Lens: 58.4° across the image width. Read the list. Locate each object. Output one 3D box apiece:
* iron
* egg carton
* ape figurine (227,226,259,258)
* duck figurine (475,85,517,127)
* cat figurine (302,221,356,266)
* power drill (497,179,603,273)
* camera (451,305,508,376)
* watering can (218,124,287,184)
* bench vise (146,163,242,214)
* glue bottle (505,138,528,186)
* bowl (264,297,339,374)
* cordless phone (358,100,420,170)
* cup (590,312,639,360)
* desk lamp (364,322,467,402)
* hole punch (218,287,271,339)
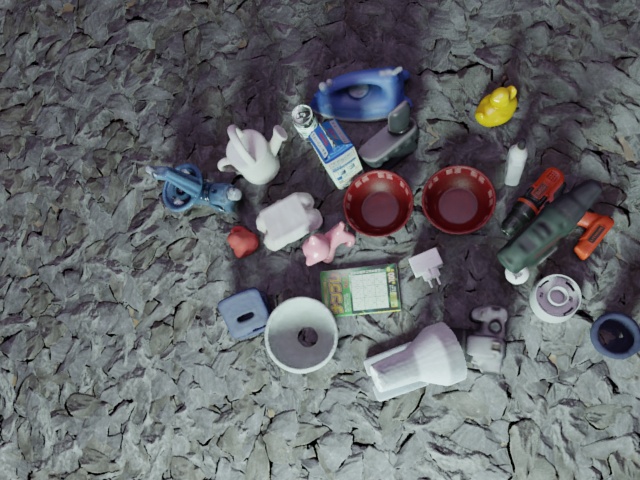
[{"bbox_3d":[0.084,-0.356,1.351,0.258,0.141,0.118,-6,76,10],"label":"iron"},{"bbox_3d":[-0.073,-0.045,1.348,0.150,0.069,0.107,-29,73,4],"label":"egg carton"},{"bbox_3d":[-0.189,0.002,1.350,0.076,0.092,0.078,6,78,13],"label":"ape figurine"},{"bbox_3d":[0.403,-0.311,1.303,0.104,0.086,0.077,-34,73,3],"label":"duck figurine"},{"bbox_3d":[0.012,0.005,1.294,0.128,0.118,0.067,-41,72,0],"label":"cat figurine"},{"bbox_3d":[0.455,-0.016,1.159,0.229,0.209,0.075,-42,72,0],"label":"power drill"},{"bbox_3d":[0.316,0.204,1.192,0.136,0.101,0.143,4,78,13],"label":"camera"},{"bbox_3d":[-0.161,-0.213,1.341,0.173,0.194,0.100,-46,72,-1],"label":"watering can"},{"bbox_3d":[-0.294,-0.136,1.337,0.207,0.220,0.121,-10,75,10],"label":"bench vise"},{"bbox_3d":[0.421,-0.177,1.222,0.037,0.173,0.078,8,79,14],"label":"glue bottle"},{"bbox_3d":[-0.035,0.213,1.277,0.167,0.075,0.167,-3,76,11],"label":"bowl"},{"bbox_3d":[0.150,-0.241,1.287,0.147,0.185,0.094,-42,72,0],"label":"cordless phone"},{"bbox_3d":[0.592,0.197,1.139,0.117,0.095,0.092,21,82,16],"label":"cup"},{"bbox_3d":[0.185,0.254,1.149,0.203,0.214,0.118,-23,73,6],"label":"desk lamp"},{"bbox_3d":[-0.164,0.168,1.306,0.108,0.091,0.101,-24,73,6],"label":"hole punch"}]
